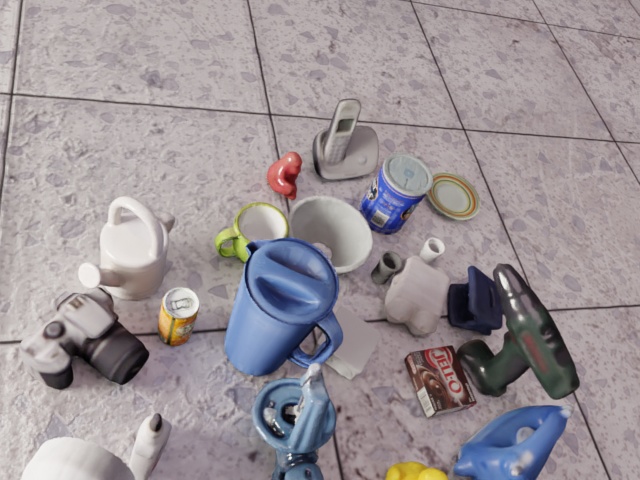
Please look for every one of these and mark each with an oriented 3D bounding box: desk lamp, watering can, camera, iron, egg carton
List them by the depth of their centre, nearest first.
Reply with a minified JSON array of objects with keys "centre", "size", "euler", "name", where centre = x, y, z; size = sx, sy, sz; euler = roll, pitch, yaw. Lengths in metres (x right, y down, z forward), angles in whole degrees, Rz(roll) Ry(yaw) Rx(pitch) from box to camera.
[{"centre":[-0.299,0.344,0.631],"size":[0.118,0.213,0.203],"euler":[24,53,-4],"name":"desk lamp"},{"centre":[-0.326,0.152,0.820],"size":[0.136,0.100,0.143],"euler":[37,53,6],"name":"camera"},{"centre":[-0.285,0.012,0.870],"size":[0.101,0.194,0.173],"euler":[20,53,-7],"name":"watering can"},{"centre":[0.343,0.326,0.932],"size":[0.259,0.141,0.118],"euler":[-29,71,-33],"name":"iron"},{"centre":[0.181,0.101,1.066],"size":[0.107,0.069,0.150],"euler":[27,53,-2],"name":"egg carton"}]

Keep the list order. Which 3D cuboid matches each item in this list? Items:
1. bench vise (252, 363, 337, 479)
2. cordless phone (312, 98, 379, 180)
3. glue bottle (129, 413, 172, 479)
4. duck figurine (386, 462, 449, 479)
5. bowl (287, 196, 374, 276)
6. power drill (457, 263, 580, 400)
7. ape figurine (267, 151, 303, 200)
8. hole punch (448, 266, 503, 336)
[{"centre":[-0.012,0.267,0.787],"size":[0.122,0.219,0.207],"euler":[-21,67,-30],"name":"bench vise"},{"centre":[0.068,-0.210,1.158],"size":[0.148,0.185,0.094],"euler":[-13,63,-27],"name":"cordless phone"},{"centre":[-0.218,0.258,0.744],"size":[0.037,0.173,0.078],"euler":[22,53,-5],"name":"glue bottle"},{"centre":[0.157,0.371,0.866],"size":[0.104,0.086,0.077],"euler":[23,53,-4],"name":"duck figurine"},{"centre":[0.010,0.004,1.063],"size":[0.168,0.074,0.167],"euler":[10,55,-14],"name":"bowl"},{"centre":[0.326,0.178,0.982],"size":[0.076,0.208,0.229],"euler":[-21,67,-31],"name":"power drill"},{"centre":[-0.061,-0.135,1.118],"size":[0.076,0.092,0.078],"euler":[35,53,5],"name":"ape figurine"},{"centre":[0.307,0.114,1.091],"size":[0.101,0.091,0.108],"euler":[15,54,-10],"name":"hole punch"}]
